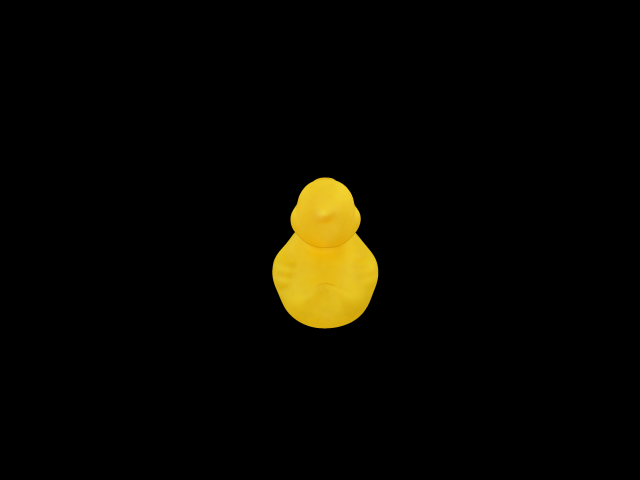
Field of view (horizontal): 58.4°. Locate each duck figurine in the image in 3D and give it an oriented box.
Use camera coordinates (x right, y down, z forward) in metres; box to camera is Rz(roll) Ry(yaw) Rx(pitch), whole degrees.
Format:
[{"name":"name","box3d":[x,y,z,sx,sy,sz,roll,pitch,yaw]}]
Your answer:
[{"name":"duck figurine","box3d":[0.004,0.001,0.400,0.077,0.086,0.104,0,43,0]}]
